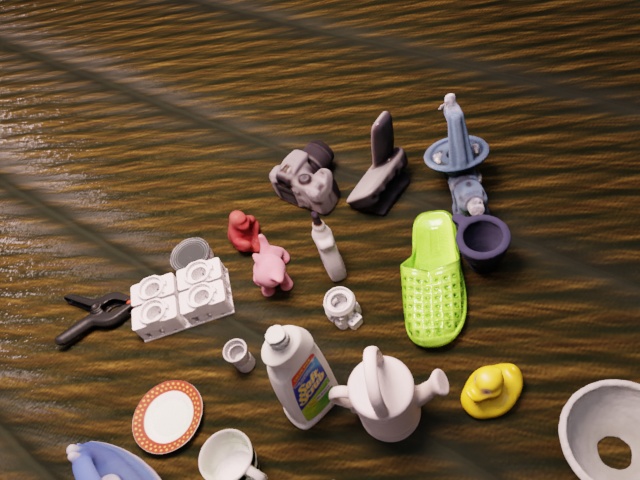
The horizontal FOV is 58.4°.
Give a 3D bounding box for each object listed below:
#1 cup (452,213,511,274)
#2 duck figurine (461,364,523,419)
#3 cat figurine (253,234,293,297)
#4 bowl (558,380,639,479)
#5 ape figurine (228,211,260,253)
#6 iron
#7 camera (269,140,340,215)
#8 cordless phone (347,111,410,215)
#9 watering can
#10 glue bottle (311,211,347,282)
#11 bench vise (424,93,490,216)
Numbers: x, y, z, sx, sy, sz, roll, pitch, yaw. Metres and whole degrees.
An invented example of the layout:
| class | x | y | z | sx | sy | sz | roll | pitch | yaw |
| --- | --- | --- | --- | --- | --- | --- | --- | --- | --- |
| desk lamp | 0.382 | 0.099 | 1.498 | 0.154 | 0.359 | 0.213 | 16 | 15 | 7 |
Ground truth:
| class | x | y | z | sx | sy | sz | roll | pitch | yaw |
| --- | --- | --- | --- | --- | --- | --- | --- | --- | --- |
| cup | 0.279 | 0.009 | 1.017 | 0.092 | 0.095 | 0.117 | -38 | 55 | -12 |
| duck figurine | 0.264 | 0.221 | 0.878 | 0.104 | 0.086 | 0.077 | -32 | 54 | -7 |
| cat figurine | -0.097 | 0.047 | 1.081 | 0.067 | 0.118 | 0.127 | -17 | 53 | 4 |
| bowl | 0.417 | 0.286 | 0.797 | 0.167 | 0.075 | 0.167 | -7 | 54 | 11 |
| ape figurine | -0.158 | -0.023 | 1.163 | 0.076 | 0.092 | 0.078 | 18 | 63 | 26 |
| iron | -0.334 | 0.388 | 0.894 | 0.257 | 0.142 | 0.119 | 34 | 71 | 32 |
| camera | -0.019 | -0.146 | 1.205 | 0.142 | 0.101 | 0.137 | 24 | 65 | 28 |
| cordless phone | 0.105 | -0.152 | 1.121 | 0.093 | 0.185 | 0.148 | 21 | 64 | 28 |
| watering can | 0.100 | 0.222 | 0.855 | 0.173 | 0.194 | 0.100 | -25 | 53 | -2 |
| glue bottle | 0.010 | 0.004 | 1.047 | 0.037 | 0.173 | 0.078 | -24 | 53 | -1 |
| bench vise | 0.270 | -0.150 | 1.052 | 0.121 | 0.220 | 0.207 | -28 | 53 | -5 |
